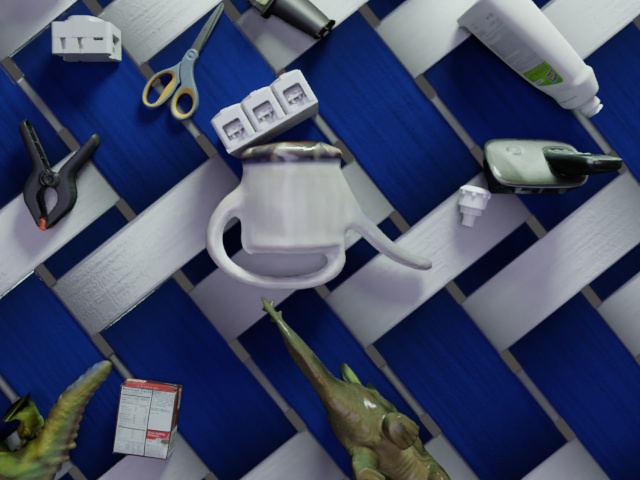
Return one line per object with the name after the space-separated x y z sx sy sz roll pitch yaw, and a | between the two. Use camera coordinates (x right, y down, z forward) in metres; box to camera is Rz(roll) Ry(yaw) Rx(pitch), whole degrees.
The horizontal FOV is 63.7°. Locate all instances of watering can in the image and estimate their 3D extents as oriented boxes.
0.002 -0.039 0.784 0.348 0.104 0.224 -2 92 -11 | watering can

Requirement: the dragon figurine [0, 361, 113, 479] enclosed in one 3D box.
-0.432 0.381 0.805 0.410 0.124 0.240 -33 109 3 | dragon figurine
